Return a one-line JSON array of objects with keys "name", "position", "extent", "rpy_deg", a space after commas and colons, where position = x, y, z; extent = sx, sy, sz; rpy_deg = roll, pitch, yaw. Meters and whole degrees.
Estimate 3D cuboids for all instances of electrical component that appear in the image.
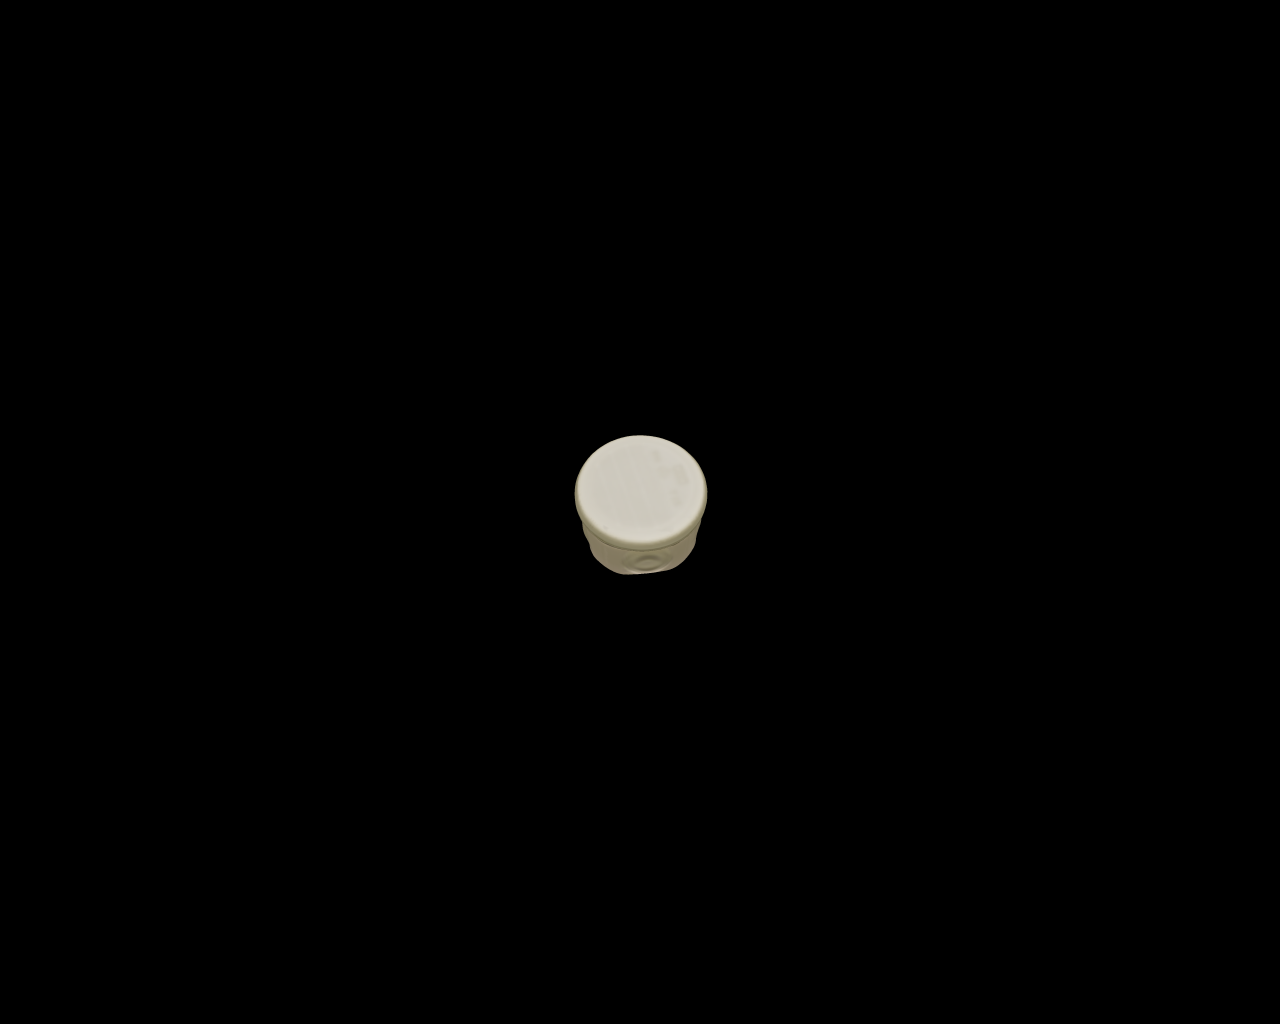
[{"name": "electrical component", "position": [0.001, -0.003, 0.650], "extent": [0.080, 0.080, 0.051], "rpy_deg": [0, -31, 0]}]
